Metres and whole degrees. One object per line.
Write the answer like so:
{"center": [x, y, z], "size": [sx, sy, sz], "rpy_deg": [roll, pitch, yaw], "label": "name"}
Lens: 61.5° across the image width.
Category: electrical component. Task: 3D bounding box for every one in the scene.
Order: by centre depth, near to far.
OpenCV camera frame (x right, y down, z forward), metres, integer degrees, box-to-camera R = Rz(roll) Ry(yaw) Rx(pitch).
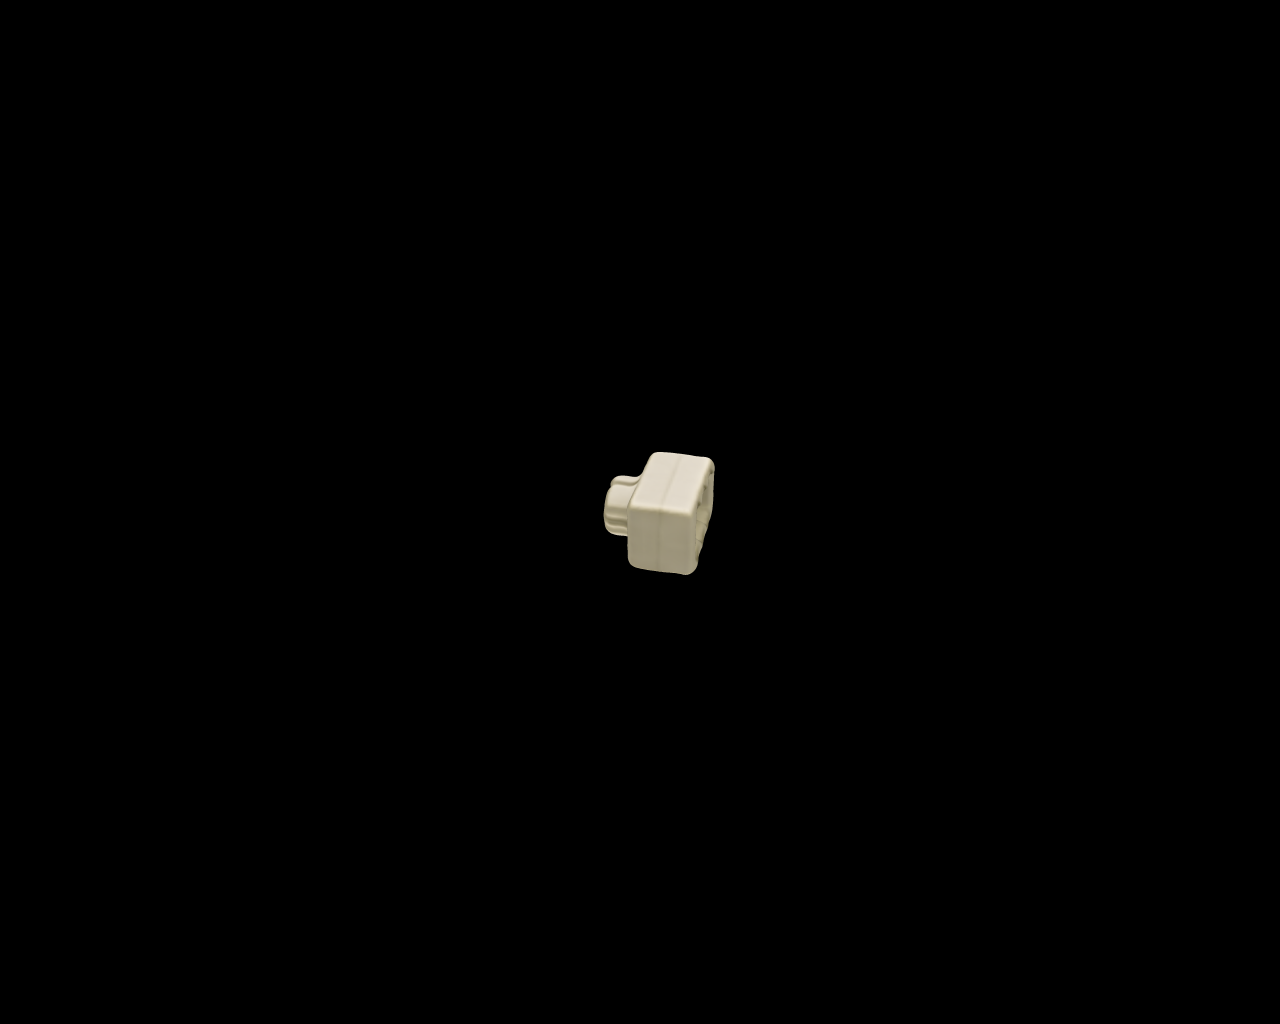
{"center": [0.001, -0.003, 0.650], "size": [0.077, 0.047, 0.066], "rpy_deg": [8, 36, 11], "label": "electrical component"}
